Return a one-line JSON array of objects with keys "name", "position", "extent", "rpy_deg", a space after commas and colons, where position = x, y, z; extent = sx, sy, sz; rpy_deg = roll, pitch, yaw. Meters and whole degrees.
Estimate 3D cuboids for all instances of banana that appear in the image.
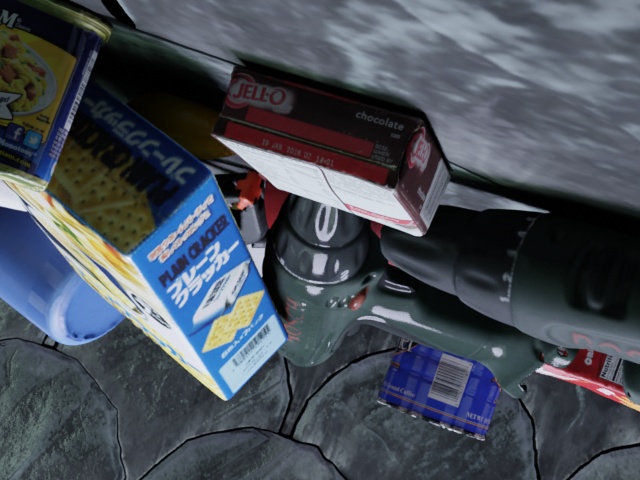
[{"name": "banana", "position": [-0.092, -0.063, 0.655], "extent": [0.069, 0.037, 0.198], "rpy_deg": [25, 171, -10]}]

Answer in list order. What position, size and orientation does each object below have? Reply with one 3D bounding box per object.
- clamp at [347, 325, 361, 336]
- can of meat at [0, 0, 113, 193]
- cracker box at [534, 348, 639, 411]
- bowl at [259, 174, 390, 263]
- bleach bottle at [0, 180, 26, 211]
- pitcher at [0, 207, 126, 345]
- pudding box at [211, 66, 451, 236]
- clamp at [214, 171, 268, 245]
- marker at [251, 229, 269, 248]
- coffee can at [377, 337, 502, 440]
[{"name": "clamp", "position": [0.028, 0.058, 1.026], "extent": [0.164, 0.036, 0.210], "rpy_deg": [-1, 157, -45]}, {"name": "can of meat", "position": [-0.159, -0.078, 0.494], "extent": [0.102, 0.084, 0.057], "rpy_deg": [21, 175, -16]}, {"name": "cracker box", "position": [0.284, 0.118, 0.966], "extent": [0.214, 0.072, 0.164], "rpy_deg": [20, 175, 5]}, {"name": "bowl", "position": [0.021, -0.001, 0.809], "extent": [0.162, 0.055, 0.162], "rpy_deg": [20, 176, 1]}, {"name": "bleach bottle", "position": [-0.194, -0.057, 0.761], "extent": [0.068, 0.102, 0.250], "rpy_deg": [26, 180, 34]}, {"name": "pitcher", "position": [-0.253, -0.019, 0.910], "extent": [0.243, 0.149, 0.145], "rpy_deg": [36, 140, 24]}, {"name": "pudding box", "position": [0.009, -0.040, 0.508], "extent": [0.090, 0.039, 0.113], "rpy_deg": [19, 174, 16]}, {"name": "clamp", "position": [-0.086, -0.009, 0.901], "extent": [0.120, 0.039, 0.172], "rpy_deg": [26, 153, -29]}, {"name": "marker", "position": [-0.006, 0.001, 0.953], "extent": [0.121, 0.020, 0.020], "rpy_deg": [4, 179, -13]}, {"name": "coffee can", "position": [0.121, 0.095, 0.953], "extent": [0.103, 0.140, 0.103], "rpy_deg": [20, 176, 1]}]
